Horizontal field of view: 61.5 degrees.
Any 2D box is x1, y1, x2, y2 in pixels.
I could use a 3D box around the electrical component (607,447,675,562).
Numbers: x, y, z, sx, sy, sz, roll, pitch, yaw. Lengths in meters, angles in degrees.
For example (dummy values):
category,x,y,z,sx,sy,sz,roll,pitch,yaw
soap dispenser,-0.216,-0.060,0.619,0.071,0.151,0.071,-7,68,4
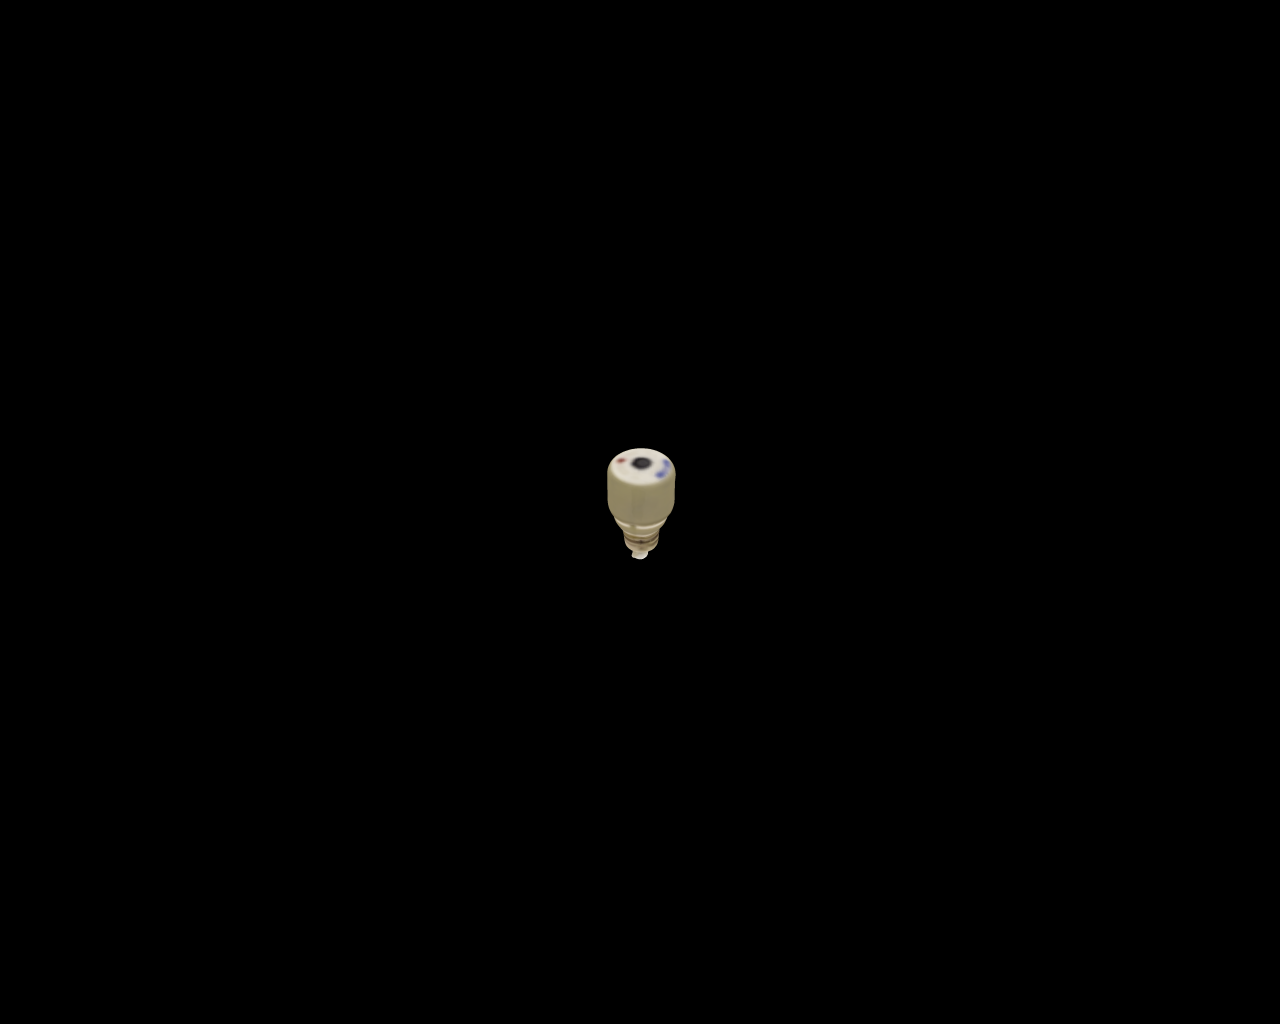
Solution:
category,x,y,z,sx,sy,sz,roll,pitch,yaw
electrical component,0.001,-0.003,0.650,0.040,0.078,0.040,0,39,0
